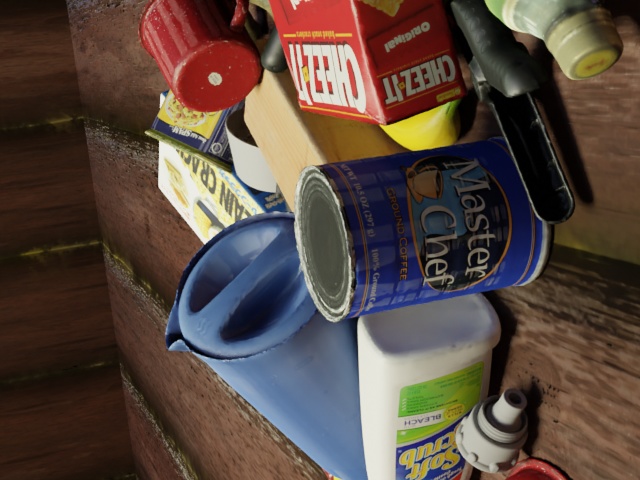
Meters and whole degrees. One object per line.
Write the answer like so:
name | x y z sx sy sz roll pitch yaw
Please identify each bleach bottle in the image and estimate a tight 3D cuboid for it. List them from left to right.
bleach bottle | 0.084 0.155 0.829 0.068 0.102 0.251 -118 17 -50

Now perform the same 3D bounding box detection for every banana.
banana | 0.064 -0.113 0.824 0.198 0.037 0.070 -132 51 -57

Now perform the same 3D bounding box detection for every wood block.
wood block | 0.009 -0.084 0.914 0.206 0.090 0.091 -118 26 -43

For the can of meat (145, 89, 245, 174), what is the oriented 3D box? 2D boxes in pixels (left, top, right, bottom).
can of meat | -0.118 -0.126 1.096 0.102 0.057 0.084 26 90 34

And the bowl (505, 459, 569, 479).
bowl | 0.143 0.236 0.735 0.162 0.055 0.162 170 90 -72

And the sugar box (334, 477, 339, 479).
sugar box | 0.037 0.168 1.028 0.093 0.048 0.176 -176 76 -71

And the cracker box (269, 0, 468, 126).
cracker box | 0.008 -0.191 0.720 0.164 0.072 0.213 28 138 68

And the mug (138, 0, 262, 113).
mug | -0.094 -0.173 0.915 0.117 0.093 0.081 -52 48 29

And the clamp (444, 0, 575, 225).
clamp | 0.115 -0.091 0.652 0.171 0.039 0.120 -100 -6 -52

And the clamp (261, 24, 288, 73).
clamp | 0.007 -0.237 0.855 0.210 0.036 0.164 -32 46 59

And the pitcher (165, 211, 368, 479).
pitcher | 0.006 0.093 0.856 0.149 0.145 0.242 12 151 37

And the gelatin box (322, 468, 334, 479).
gelatin box | 0.017 0.216 1.133 0.089 0.030 0.073 -126 32 -53

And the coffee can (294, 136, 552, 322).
coffee can | 0.065 -0.009 0.703 0.103 0.140 0.103 170 90 -72
